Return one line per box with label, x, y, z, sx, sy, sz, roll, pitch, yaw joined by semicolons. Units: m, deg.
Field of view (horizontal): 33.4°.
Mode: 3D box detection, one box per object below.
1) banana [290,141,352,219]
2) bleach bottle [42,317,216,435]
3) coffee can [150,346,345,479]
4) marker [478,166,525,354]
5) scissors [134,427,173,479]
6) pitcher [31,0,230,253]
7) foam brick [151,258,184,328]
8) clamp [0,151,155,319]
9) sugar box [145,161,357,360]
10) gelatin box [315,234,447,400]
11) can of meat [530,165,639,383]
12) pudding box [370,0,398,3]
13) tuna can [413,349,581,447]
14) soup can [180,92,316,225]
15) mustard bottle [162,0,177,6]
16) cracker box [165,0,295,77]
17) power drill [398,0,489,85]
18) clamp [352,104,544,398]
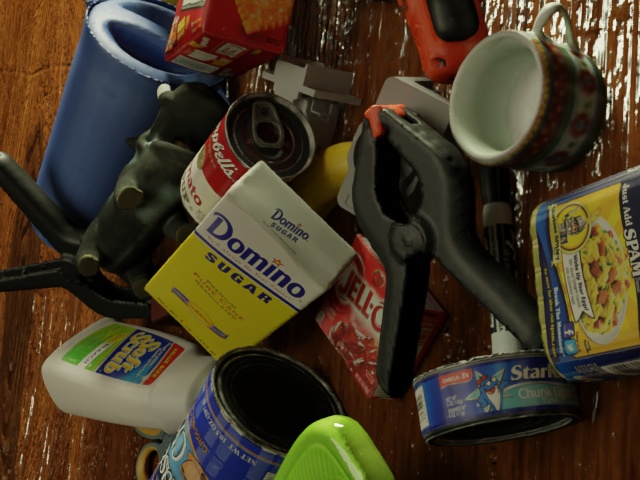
banana;-0.006;-0.017;0.783;0.198;0.037;0.069;-43;49;43
bleach bottle;-0.137;0.117;0.910;0.251;0.102;0.068;-1;118;49
coffee can;-0.058;0.161;0.761;0.140;0.102;0.103;-59;40;29
marker;0.106;0.010;0.626;0.020;0.020;0.121;-23;65;52
scissors;-0.118;0.183;0.922;0.202;0.016;0.096;10;92;56
pitcher;-0.180;-0.089;0.990;0.243;0.144;0.149;-59;27;35
foam brick;-0.103;0.041;0.899;0.078;0.052;0.051;-27;62;51
clamp;-0.228;0.025;0.990;0.036;0.210;0.165;-55;-9;-47
sugar box;-0.055;0.024;0.760;0.048;0.093;0.176;-48;3;-33
gelatin box;0.038;0.050;0.709;0.073;0.030;0.089;-63;38;25
can of meat;0.153;0.017;0.523;0.084;0.057;0.102;-24;63;53
pudding box;0.032;-0.231;0.771;0.090;0.039;0.113;21;101;55
tuna can;0.094;0.086;0.568;0.086;0.085;0.034;-32;60;49
soup can;-0.055;-0.053;0.774;0.102;0.068;0.068;-43;49;55
mustard bottle;-0.166;-0.266;1.055;0.096;0.058;0.191;-31;58;50
cracker box;-0.053;-0.242;0.829;0.164;0.072;0.214;-176;99;-73
power drill;0.066;-0.204;0.618;0.187;0.057;0.184;74;-179;-75
clamp;0.056;0.008;0.619;0.120;0.039;0.171;-32;72;32
